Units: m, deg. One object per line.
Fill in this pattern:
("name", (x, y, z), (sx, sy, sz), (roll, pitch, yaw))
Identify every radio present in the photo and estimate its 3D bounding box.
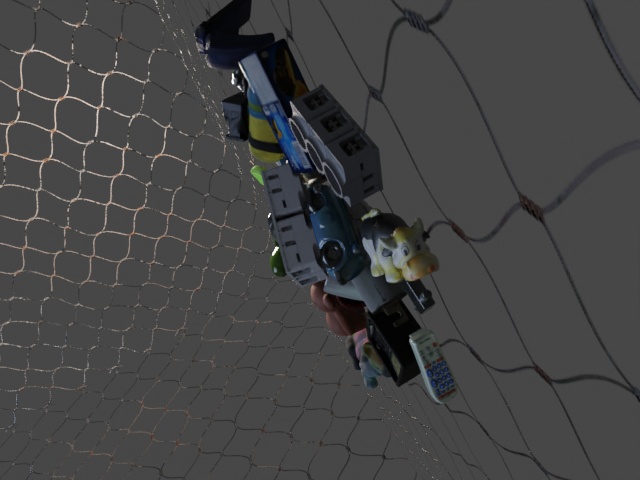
("radio", (0.150, 0.200, 1.058), (0.131, 0.073, 0.229), (56, 170, 23))

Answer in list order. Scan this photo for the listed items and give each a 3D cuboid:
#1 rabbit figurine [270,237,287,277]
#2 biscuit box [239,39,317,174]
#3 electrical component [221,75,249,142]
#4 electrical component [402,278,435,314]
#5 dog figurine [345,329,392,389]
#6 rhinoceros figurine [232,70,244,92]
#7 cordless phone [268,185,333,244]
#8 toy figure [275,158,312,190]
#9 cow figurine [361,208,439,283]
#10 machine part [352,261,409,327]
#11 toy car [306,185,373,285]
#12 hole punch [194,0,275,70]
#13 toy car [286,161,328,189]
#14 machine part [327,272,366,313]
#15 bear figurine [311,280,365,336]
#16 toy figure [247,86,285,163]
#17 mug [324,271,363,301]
("rabbit figurine", (-0.064, 0.022, 1.421), (0.159, 0.170, 0.121), (56, 170, 27))
("biscuit box", (-0.047, -0.205, 0.847), (0.059, 0.063, 0.202), (1, 123, 56))
("electrical component", (-0.144, -0.249, 0.997), (0.048, 0.075, 0.119), (14, 128, 23))
("electrical component", (0.149, 0.080, 0.825), (0.063, 0.021, 0.094), (59, 172, 16))
("dog figurine", (0.131, 0.252, 1.281), (0.192, 0.108, 0.219), (59, 168, 31))
("rhinoceros figurine", (-0.114, -0.262, 1.080), (0.190, 0.073, 0.112), (60, 173, 5))
("cordless phone", (-0.003, -0.003, 1.046), (0.184, 0.147, 0.089), (60, -179, -11))
("toy figure", (-0.054, -0.157, 1.151), (0.154, 0.058, 0.064), (59, -149, 1))
("cow figurine", (0.102, 0.002, 0.704), (0.167, 0.068, 0.098), (-170, 56, -79))
("machine part", (0.079, 0.038, 0.927), (0.243, 0.079, 0.079), (57, 172, 17))
("toy car", (0.044, -0.015, 0.850), (0.109, 0.103, 0.161), (52, -158, -76))
("hole punch", (-0.139, -0.326, 0.891), (0.092, 0.116, 0.142), (53, 174, -9))
("toy car", (-0.023, -0.136, 1.016), (0.073, 0.056, 0.202), (62, 173, -8))
("machine part", (0.070, 0.163, 1.508), (0.179, 0.056, 0.179), (57, 172, 13))
("bear figurine", (0.051, 0.135, 1.238), (0.120, 0.132, 0.195), (50, 166, 41))
("toy figure", (-0.092, -0.225, 0.964), (0.082, 0.089, 0.179), (-78, -15, -48))
("mug", (0.072, 0.064, 1.000), (0.107, 0.109, 0.080), (20, 147, 6))
